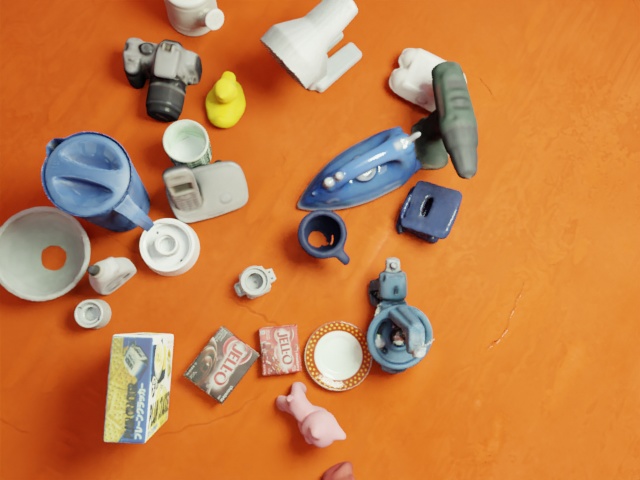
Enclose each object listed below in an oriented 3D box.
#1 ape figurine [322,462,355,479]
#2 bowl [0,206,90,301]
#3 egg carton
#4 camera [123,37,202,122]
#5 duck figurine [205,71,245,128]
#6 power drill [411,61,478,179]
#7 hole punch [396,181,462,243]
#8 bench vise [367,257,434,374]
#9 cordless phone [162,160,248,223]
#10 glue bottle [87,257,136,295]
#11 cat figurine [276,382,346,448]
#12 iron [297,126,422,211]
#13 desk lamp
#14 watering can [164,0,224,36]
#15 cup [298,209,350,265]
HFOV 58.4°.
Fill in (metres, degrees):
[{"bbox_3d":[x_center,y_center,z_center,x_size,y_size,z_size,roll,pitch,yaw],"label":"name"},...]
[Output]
[{"bbox_3d":[0.043,0.441,1.026,0.076,0.092,0.078,16,80,-4],"label":"ape figurine"},{"bbox_3d":[-0.490,0.027,1.031,0.167,0.074,0.167,1,82,-7],"label":"bowl"},{"bbox_3d":[0.219,-0.321,1.167,0.150,0.069,0.107,24,80,-3],"label":"egg carton"},{"bbox_3d":[-0.305,-0.303,1.086,0.143,0.100,0.137,9,81,-5],"label":"camera"},{"bbox_3d":[-0.184,-0.274,1.104,0.077,0.086,0.104,13,81,-4],"label":"duck figurine"},{"bbox_3d":[0.237,-0.205,1.082,0.075,0.208,0.230,-5,82,-7],"label":"power drill"},{"bbox_3d":[0.211,-0.055,1.117,0.101,0.091,0.109,23,80,-3],"label":"hole punch"},{"bbox_3d":[0.131,0.139,1.014,0.121,0.219,0.207,-21,85,-9],"label":"bench vise"},{"bbox_3d":[-0.206,-0.100,1.026,0.147,0.185,0.094,-20,84,-9],"label":"cordless phone"},{"bbox_3d":[-0.371,0.057,0.990,0.078,0.173,0.037,-39,87,-10],"label":"glue bottle"},{"bbox_3d":[-0.017,0.320,1.023,0.128,0.117,0.067,45,80,1],"label":"cat figurine"},{"bbox_3d":[0.075,-0.132,1.086,0.258,0.141,0.118,-29,86,-10],"label":"iron"},{"bbox_3d":[-0.010,-0.365,1.073,0.203,0.213,0.118,-44,88,-10],"label":"desk lamp"},{"bbox_3d":[-0.241,-0.469,1.070,0.173,0.194,0.101,32,80,-1],"label":"watering can"},{"bbox_3d":[0.010,0.004,1.083,0.092,0.095,0.118,-42,88,-10],"label":"cup"}]
